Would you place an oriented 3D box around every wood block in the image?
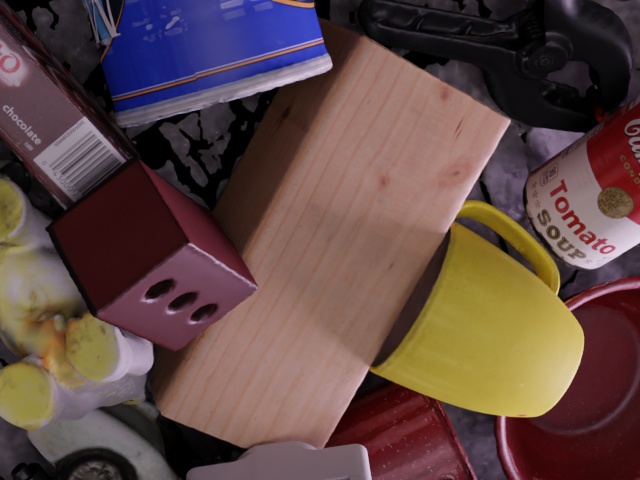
[{"bbox_3d":[-0.004,0.000,0.555,0.090,0.091,0.206,26,99,-21],"label":"wood block"}]

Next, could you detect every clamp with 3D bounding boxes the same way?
[{"bbox_3d":[0.118,-0.112,0.555,0.171,0.039,0.120,24,137,-36],"label":"clamp"}]

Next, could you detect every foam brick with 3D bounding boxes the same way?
[{"bbox_3d":[-0.072,0.009,0.472,0.053,0.051,0.078,-38,155,6],"label":"foam brick"}]

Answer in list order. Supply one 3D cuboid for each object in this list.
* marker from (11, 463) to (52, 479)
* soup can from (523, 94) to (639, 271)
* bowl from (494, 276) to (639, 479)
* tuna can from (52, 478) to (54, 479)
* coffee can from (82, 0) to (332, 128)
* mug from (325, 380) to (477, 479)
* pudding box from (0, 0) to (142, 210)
[{"bbox_3d":[-0.123,0.163,0.573,0.020,0.020,0.121,-37,112,-2],"label":"marker"},{"bbox_3d":[0.168,-0.035,0.577,0.068,0.068,0.102,29,136,-22],"label":"soup can"},{"bbox_3d":[0.171,0.090,0.651,0.162,0.055,0.162,-5,108,-14],"label":"bowl"},{"bbox_3d":[-0.157,0.180,0.599,0.086,0.034,0.086,-5,108,-14],"label":"tuna can"},{"bbox_3d":[-0.061,-0.131,0.478,0.102,0.103,0.140,-17,101,-10],"label":"coffee can"},{"bbox_3d":[0.040,0.132,0.598,0.081,0.117,0.093,-25,121,-2],"label":"mug"},{"bbox_3d":[-0.131,-0.064,0.499,0.039,0.090,0.113,-38,114,1],"label":"pudding box"}]
